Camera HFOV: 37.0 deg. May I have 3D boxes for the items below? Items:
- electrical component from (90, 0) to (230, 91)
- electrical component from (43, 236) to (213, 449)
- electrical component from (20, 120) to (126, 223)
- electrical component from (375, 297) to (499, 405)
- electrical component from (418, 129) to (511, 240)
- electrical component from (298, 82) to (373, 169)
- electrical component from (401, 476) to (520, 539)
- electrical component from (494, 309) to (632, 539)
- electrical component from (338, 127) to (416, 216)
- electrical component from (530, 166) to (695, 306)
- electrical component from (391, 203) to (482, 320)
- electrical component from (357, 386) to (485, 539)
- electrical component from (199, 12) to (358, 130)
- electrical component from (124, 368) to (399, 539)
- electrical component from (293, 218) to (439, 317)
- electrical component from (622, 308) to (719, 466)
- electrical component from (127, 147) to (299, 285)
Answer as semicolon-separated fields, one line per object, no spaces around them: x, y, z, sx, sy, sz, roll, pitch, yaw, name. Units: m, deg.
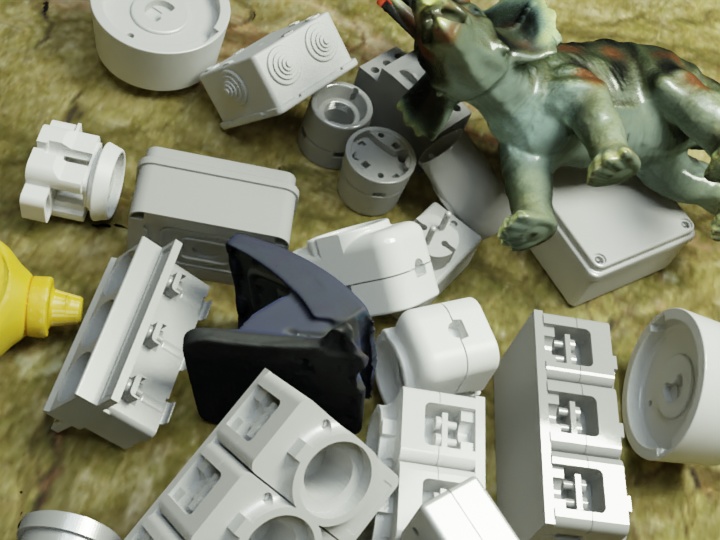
-0.161;-0.192;0.862;0.108;0.060;0.108;7;56;-10;electrical component
-0.147;0.049;0.700;0.063;0.079;0.121;36;50;-26;electrical component
-0.203;-0.067;0.771;0.057;0.058;0.078;12;55;-3;electrical component
0.046;0.065;0.723;0.059;0.095;0.053;-11;60;-20;electrical component
0.084;-0.072;0.848;0.077;0.044;0.079;52;14;-17;electrical component
-0.019;-0.116;0.856;0.055;0.047;0.055;7;56;-10;electrical component
0.044;0.161;0.576;0.077;0.047;0.065;-23;65;-26;electrical component
0.134;0.116;0.715;0.062;0.089;0.150;9;55;-9;electrical component
0.011;-0.075;0.837;0.055;0.047;0.055;7;56;-10;electrical component
0.188;-0.041;0.854;0.109;0.056;0.108;-20;64;-25;electrical component
0.050;-0.015;0.789;0.047;0.075;0.083;39;56;12;electrical component
0.034;0.159;0.661;0.062;0.089;0.150;10;55;-8;electrical component
-0.066;-0.156;0.839;0.100;0.100;0.048;-39;111;-32;electrical component
-0.060;0.146;0.605;0.150;0.062;0.089;-51;122;-10;electrical component
0.000;0.000;0.744;0.054;0.095;0.059;-23;99;-55;electrical component
0.238;0.085;0.755;0.060;0.108;0.108;13;55;-13;electrical component
-0.105;-0.036;0.763;0.113;0.078;0.057;10;58;-8;electrical component
